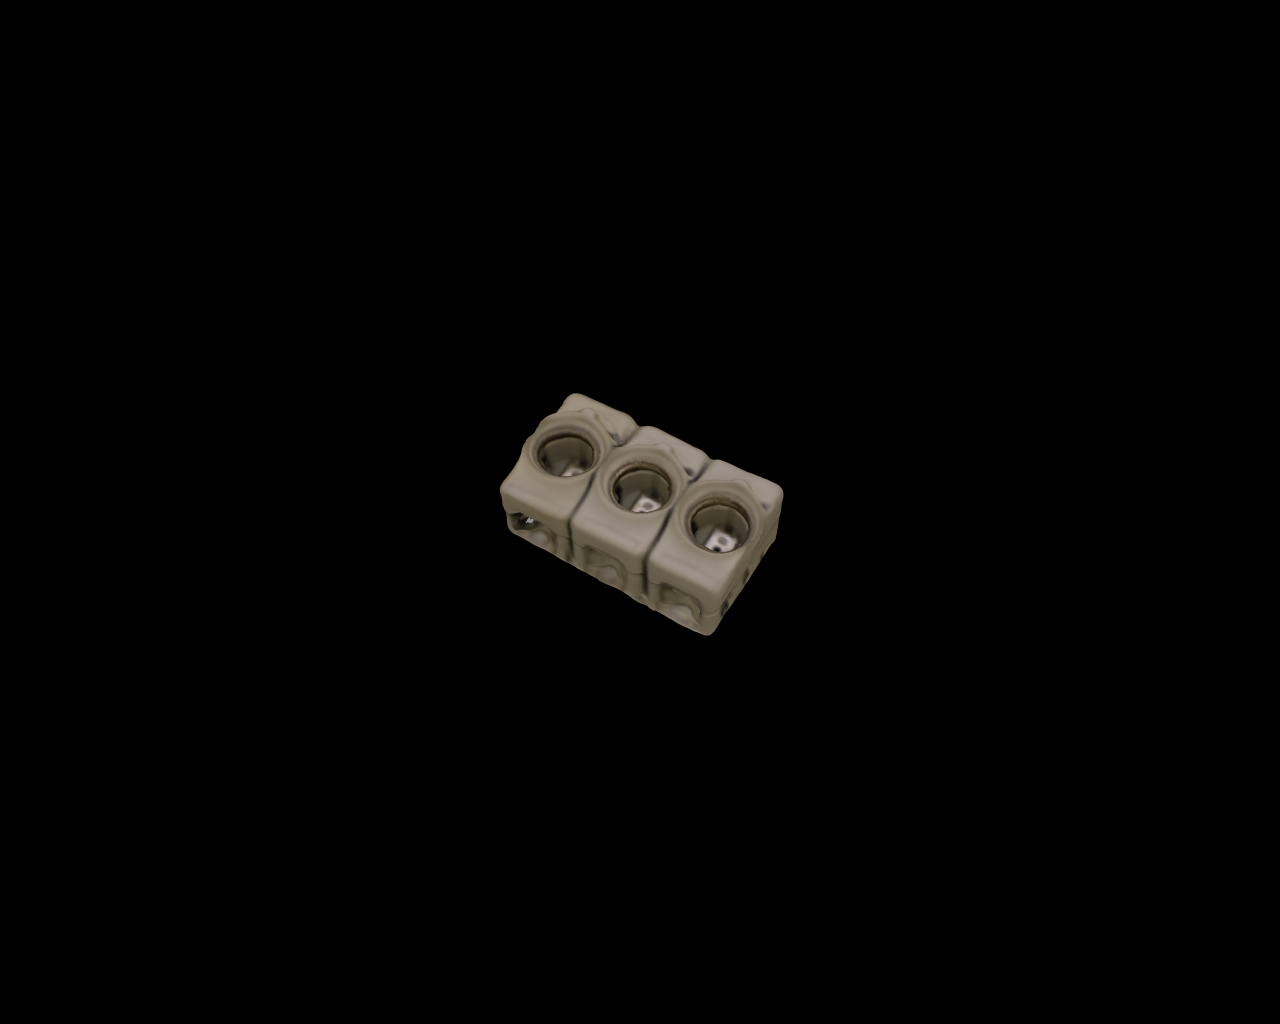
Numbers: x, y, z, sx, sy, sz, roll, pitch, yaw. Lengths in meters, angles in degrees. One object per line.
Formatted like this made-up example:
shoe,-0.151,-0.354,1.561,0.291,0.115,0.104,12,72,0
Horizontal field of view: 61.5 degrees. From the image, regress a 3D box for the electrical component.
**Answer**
electrical component,0.001,-0.003,0.650,0.150,0.090,0.061,26,-30,17
